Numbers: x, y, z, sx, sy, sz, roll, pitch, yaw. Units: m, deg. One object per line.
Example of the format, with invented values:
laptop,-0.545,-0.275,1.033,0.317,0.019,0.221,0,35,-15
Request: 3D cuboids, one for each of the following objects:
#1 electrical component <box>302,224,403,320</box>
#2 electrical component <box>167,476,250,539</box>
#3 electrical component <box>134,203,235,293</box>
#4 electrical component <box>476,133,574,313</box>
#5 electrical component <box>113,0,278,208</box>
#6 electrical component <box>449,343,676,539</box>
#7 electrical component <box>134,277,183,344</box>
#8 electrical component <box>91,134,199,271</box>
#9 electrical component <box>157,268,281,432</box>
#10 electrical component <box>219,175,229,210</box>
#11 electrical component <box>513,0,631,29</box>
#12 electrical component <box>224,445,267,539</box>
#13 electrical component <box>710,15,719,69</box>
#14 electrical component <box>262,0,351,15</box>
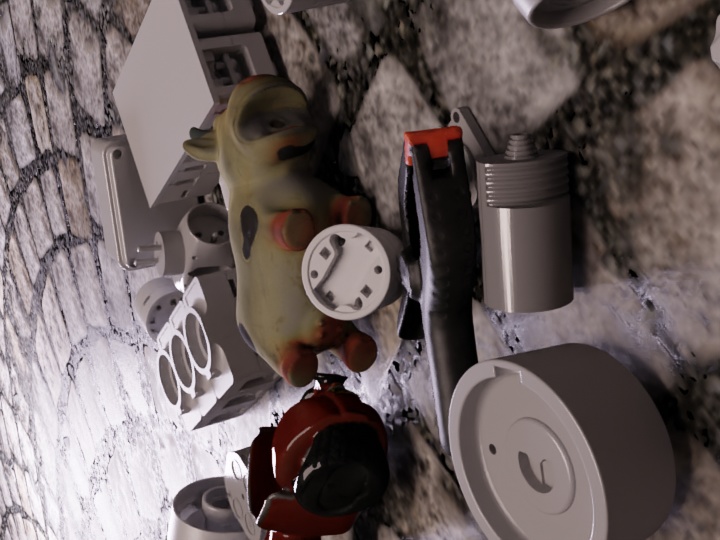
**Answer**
electrical component,0.000,0.000,0.638,0.055,0.047,0.055,1,94,21
electrical component,-0.115,0.222,0.921,0.099,0.099,0.064,32,123,52
electrical component,-0.145,-0.015,0.885,0.077,0.079,0.043,117,141,-51
electrical component,0.078,-0.025,0.512,0.043,0.043,0.081,20,120,57
electrical component,-0.125,-0.135,0.814,0.186,0.060,0.105,-39,68,59
electrical component,0.098,0.086,0.505,0.108,0.060,0.108,32,130,49
electrical component,-0.179,0.037,0.997,0.047,0.055,0.055,36,132,56
electrical component,-0.183,-0.062,0.935,0.057,0.078,0.113,24,122,59
electrical component,-0.119,0.068,0.893,0.150,0.062,0.089,-47,61,58
electrical component,-0.076,-0.049,0.783,0.043,0.043,0.062,-11,93,62
electrical component,0.085,-0.136,0.437,0.078,0.058,0.057,-36,68,60
electrical component,-0.072,0.175,0.865,0.080,0.051,0.080,34,131,51
electrical component,0.152,-0.079,0.363,0.061,0.035,0.035,3,105,58
electrical component,-0.031,-0.181,0.636,0.055,0.047,0.055,34,131,52
